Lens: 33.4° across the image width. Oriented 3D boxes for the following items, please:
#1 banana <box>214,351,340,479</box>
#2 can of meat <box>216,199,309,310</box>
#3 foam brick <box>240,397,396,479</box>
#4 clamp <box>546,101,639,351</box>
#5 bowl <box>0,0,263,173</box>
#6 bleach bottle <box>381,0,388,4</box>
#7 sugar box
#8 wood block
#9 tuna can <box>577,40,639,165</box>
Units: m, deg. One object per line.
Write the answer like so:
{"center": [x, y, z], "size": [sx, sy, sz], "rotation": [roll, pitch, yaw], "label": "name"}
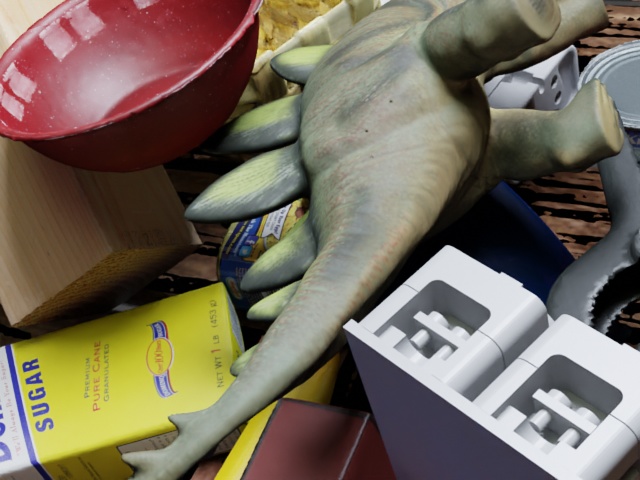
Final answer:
{"center": [-0.041, 0.134, 0.518], "size": [0.037, 0.070, 0.197], "rotation": [33, 51, 1], "label": "banana"}
{"center": [-0.004, 0.001, 0.639], "size": [0.084, 0.057, 0.102], "rotation": [7, 49, 27], "label": "can of meat"}
{"center": [0.006, 0.117, 0.502], "size": [0.053, 0.078, 0.051], "rotation": [5, 55, 33], "label": "foam brick"}
{"center": [0.158, 0.005, 0.499], "size": [0.165, 0.036, 0.209], "rotation": [16, 58, 49], "label": "clamp"}
{"center": [-0.093, -0.085, 0.559], "size": [0.162, 0.055, 0.162], "rotation": [-16, 39, 13], "label": "bowl"}
{"center": [0.079, -0.226, 0.827], "size": [0.103, 0.068, 0.250], "rotation": [19, 58, 34], "label": "bleach bottle"}
{"center": [-0.128, 0.091, 0.601], "size": [0.176, 0.048, 0.093], "rotation": [-15, 45, 2], "label": "sugar box"}
{"center": [-0.170, -0.062, 0.646], "size": [0.091, 0.090, 0.206], "rotation": [-34, 77, 26], "label": "wood block"}
{"center": [0.206, -0.087, 0.667], "size": [0.086, 0.033, 0.086], "rotation": [-10, 45, 10], "label": "tuna can"}
